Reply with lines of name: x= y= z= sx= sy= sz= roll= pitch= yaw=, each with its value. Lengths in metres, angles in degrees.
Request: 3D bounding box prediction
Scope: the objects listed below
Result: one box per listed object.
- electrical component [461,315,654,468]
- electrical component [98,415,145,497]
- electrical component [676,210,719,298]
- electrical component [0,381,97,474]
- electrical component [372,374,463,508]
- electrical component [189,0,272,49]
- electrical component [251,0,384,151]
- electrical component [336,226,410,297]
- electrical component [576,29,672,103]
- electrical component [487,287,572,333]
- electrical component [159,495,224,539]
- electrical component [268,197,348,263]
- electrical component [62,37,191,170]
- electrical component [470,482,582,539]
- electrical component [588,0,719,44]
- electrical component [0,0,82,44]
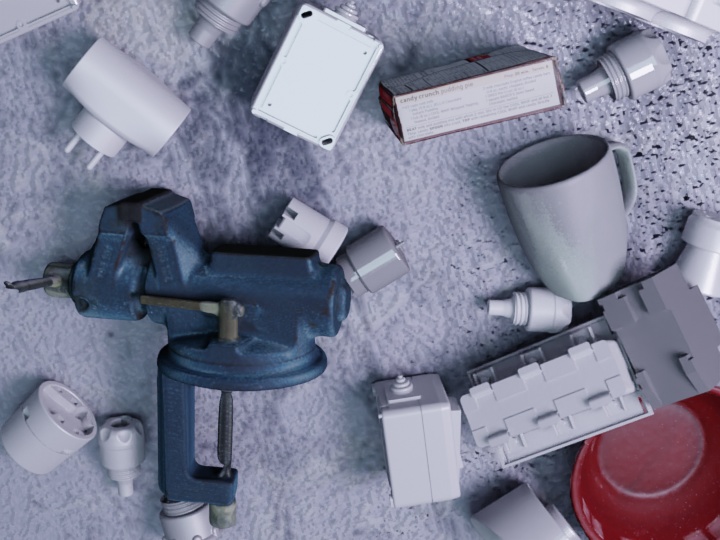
electrical component: x=0.141 y=0.091 z=0.792 sx=0.121 sy=0.063 sz=0.078 roll=-25 pitch=76 yaw=24
electrical component: x=-0.181 y=0.144 z=0.823 sx=0.035 sy=0.035 sz=0.061 roll=-1 pitch=110 yaw=-4
electrical component: x=0.261 y=-0.013 z=0.804 sx=0.045 sy=0.045 sz=0.055 roll=12 pitch=106 yaw=-8
electrical component: x=-0.233 y=0.118 z=0.801 sx=0.047 sy=0.055 sz=0.055 roll=-41 pitch=106 yaw=12
electrical component: x=0.045 y=0.123 z=0.820 sx=0.061 sy=0.061 sz=0.096 roll=-8 pitch=108 yaw=-2
electrical component: x=-0.091 y=-0.179 z=0.724 sx=0.048 sy=0.048 sz=0.062 roll=36 pitch=108 yaw=-14
electrical component: x=-0.027 y=-0.140 z=0.732 sx=0.062 sy=0.061 sz=0.096 roll=25 pitch=104 yaw=-12
electrical component: x=0.000 y=0.000 z=0.789 sx=0.078 sy=0.040 sz=0.040 roll=-31 pitch=107 yaw=6
electrical component: x=0.184 y=-0.139 z=0.759 sx=0.062 sy=0.043 sz=0.043 roll=-26 pitch=108 yaw=5
electrical component: x=0.127 y=0.029 z=0.812 sx=0.061 sy=0.035 sz=0.035 roll=3 pitch=107 yaw=-2
electrical component: x=-0.135 y=0.185 z=0.835 sx=0.048 sy=0.048 sz=0.062 roll=-14 pitch=101 yaw=0
electrical component: x=-0.038 y=-0.026 z=0.779 sx=0.046 sy=0.040 sz=0.040 roll=33 pitch=102 yaw=-7
electrical component: x=-0.171 y=-0.105 z=0.740 sx=0.077 sy=0.043 sz=0.079 roll=39 pitch=101 yaw=-15
electrical component: x=0.138 y=0.217 z=0.842 sx=0.064 sy=0.099 sz=0.099 roll=-39 pitch=107 yaw=1
electrical component: x=0.174 y=-0.199 z=0.693 sx=0.150 sy=0.089 sz=0.061 roll=12 pitch=108 yaw=-29
electrical component: x=-0.222 y=-0.192 z=0.697 sx=0.096 sy=0.061 sz=0.061 roll=-21 pitch=121 yaw=8
